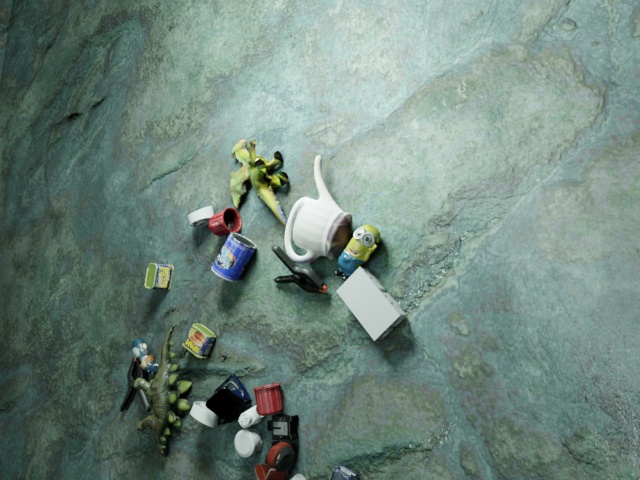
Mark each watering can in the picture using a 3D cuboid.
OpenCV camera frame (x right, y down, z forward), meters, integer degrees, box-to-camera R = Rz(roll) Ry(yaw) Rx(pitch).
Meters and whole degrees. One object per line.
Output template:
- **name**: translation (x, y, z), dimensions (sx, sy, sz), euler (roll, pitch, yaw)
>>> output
- **watering can**: translation (0.005, -0.081, 1.607), dimensions (0.226, 0.103, 0.347), euler (21, 92, 32)

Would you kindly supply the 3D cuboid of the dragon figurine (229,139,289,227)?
- **dragon figurine**: translation (-0.233, -0.194, 1.806), dimensions (0.239, 0.122, 0.417), euler (-33, 61, 42)
